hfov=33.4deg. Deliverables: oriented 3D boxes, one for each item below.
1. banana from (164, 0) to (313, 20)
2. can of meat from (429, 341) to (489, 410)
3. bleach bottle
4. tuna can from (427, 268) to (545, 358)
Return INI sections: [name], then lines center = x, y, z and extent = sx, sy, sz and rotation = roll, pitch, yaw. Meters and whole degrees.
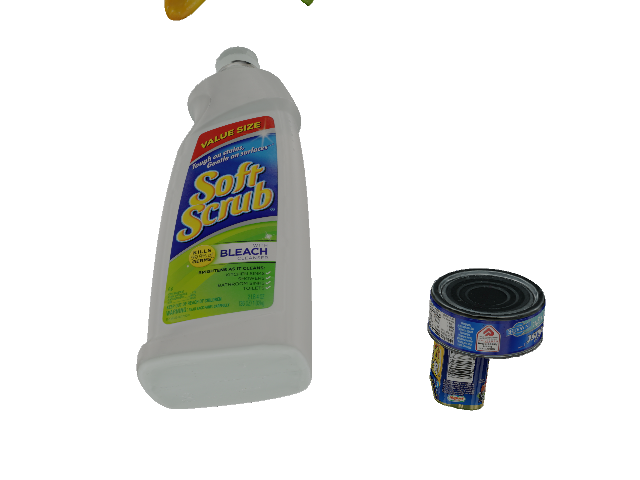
[banana]
center = -0.084, -0.247, 1.011
extent = 0.197, 0.070, 0.037
rotation = -22, -28, -46
[can of meat]
center = 0.148, 0.122, 1.131
extent = 0.057, 0.084, 0.102
rotation = 6, 14, 0
[bleach bottle]
center = -0.059, -0.022, 0.676
extent = 0.102, 0.251, 0.068
rotation = -7, -35, 5
[tuna can]
center = 0.123, 0.052, 0.789
extent = 0.086, 0.034, 0.086
rotation = 0, 23, 0
